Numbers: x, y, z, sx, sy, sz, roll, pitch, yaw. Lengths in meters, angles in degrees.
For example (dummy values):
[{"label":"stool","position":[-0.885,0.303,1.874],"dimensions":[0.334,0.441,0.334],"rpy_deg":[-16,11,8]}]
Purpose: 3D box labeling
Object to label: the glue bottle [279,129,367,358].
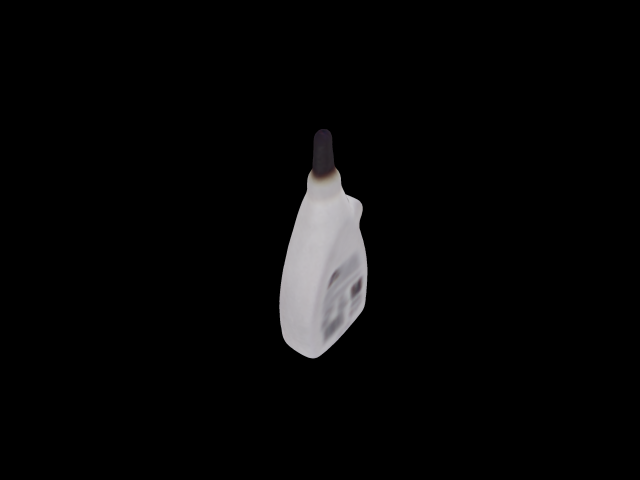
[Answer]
[{"label":"glue bottle","position":[0.004,0.001,0.400],"dimensions":[0.037,0.173,0.078],"rpy_deg":[25,46,28]}]
